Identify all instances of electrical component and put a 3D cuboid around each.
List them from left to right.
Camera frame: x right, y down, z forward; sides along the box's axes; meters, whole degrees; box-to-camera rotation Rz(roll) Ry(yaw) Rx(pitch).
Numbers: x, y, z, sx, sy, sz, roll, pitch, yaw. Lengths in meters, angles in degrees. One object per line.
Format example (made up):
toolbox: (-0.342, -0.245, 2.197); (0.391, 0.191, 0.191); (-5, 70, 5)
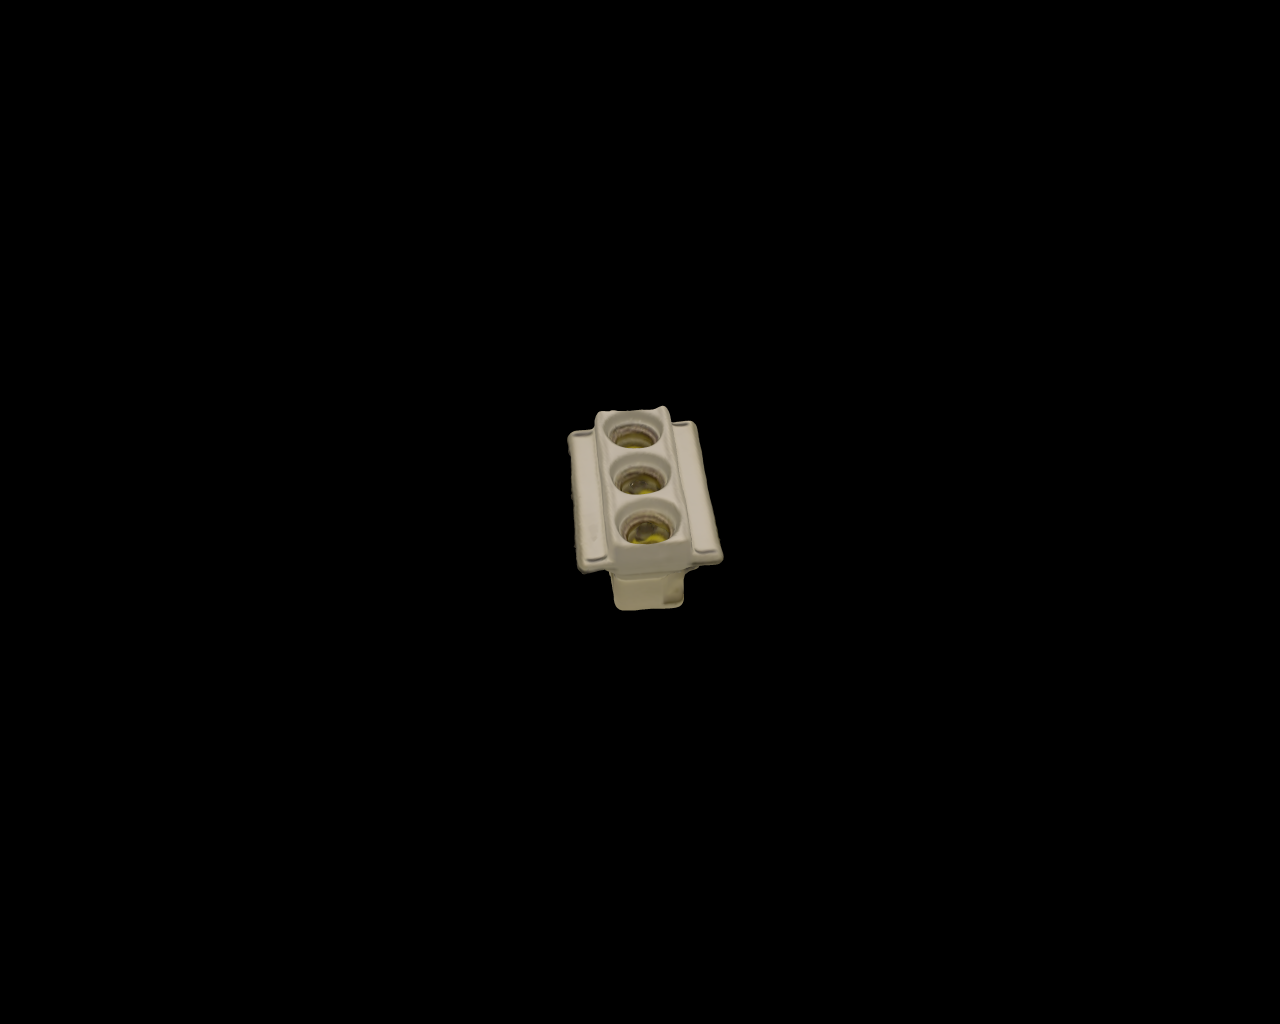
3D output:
electrical component: (0.001, -0.003, 0.650); (0.079, 0.063, 0.121); (-4, 44, -4)
